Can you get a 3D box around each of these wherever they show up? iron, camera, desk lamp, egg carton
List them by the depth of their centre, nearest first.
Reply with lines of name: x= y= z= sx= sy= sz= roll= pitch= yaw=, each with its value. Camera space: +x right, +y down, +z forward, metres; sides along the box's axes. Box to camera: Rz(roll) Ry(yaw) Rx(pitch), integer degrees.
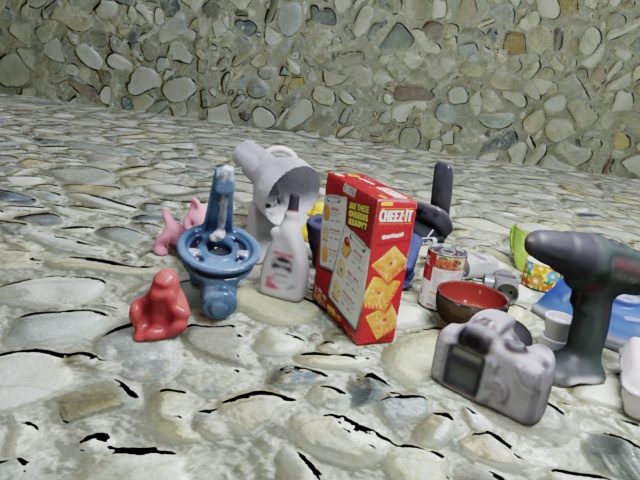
camera: x=0.237 y=0.142 z=0.732 sx=0.142 sy=0.101 sz=0.137 roll=21 pitch=22 yaw=36
egg carton: x=0.444 y=0.184 z=0.741 sx=0.107 sy=0.069 sz=0.151 roll=15 pitch=19 yaw=21
iron: x=0.486 y=0.094 z=0.924 sx=0.257 sy=0.141 sz=0.119 roll=18 pitch=20 yaw=29
desk lamp: x=-0.106 y=-0.067 z=1.056 sx=0.118 sy=0.213 sz=0.202 roll=-9 pitch=24 yaw=-43

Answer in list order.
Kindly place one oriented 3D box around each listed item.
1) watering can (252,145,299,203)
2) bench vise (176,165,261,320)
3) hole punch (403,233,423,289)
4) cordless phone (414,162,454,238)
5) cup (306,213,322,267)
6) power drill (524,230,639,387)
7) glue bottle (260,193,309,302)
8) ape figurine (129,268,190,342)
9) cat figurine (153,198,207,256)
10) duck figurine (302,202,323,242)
watering can: x=-0.087 y=-0.098 z=1.197 sx=0.101 sy=0.194 sz=0.172 roll=-5 pitch=22 yaw=-35
bench vise: x=-0.165 y=-0.016 z=0.861 sx=0.122 sy=0.220 sz=0.206 roll=-4 pitch=21 yaw=-33
hole punch: x=0.130 y=0.030 z=1.057 sx=0.108 sy=0.091 sz=0.101 roll=13 pitch=18 yaw=17
cordless phone: x=0.257 y=-0.104 z=1.376 sx=0.147 sy=0.185 sz=0.094 roll=22 pitch=23 yaw=38
cup: x=0.010 y=0.004 z=1.082 sx=0.092 sy=0.095 sz=0.117 roll=0 pitch=19 yaw=-23
power drill: x=0.353 y=0.088 z=0.773 sx=0.230 sy=0.208 sz=0.075 roll=0 pitch=19 yaw=-22
glue bottle: x=-0.051 y=0.009 z=0.908 sx=0.078 sy=0.173 sz=0.037 roll=12 pitch=18 yaw=13
ape figurine: x=-0.205 y=0.081 z=0.749 sx=0.077 sy=0.092 sz=0.076 roll=13 pitch=18 yaw=16
cat figurine: x=-0.231 y=-0.023 z=1.025 sx=0.127 sy=0.118 sz=0.067 roll=14 pitch=19 yaw=20
duck figurine: x=0.007 y=-0.038 z=1.227 sx=0.104 sy=0.086 sz=0.078 roll=21 pitch=22 yaw=35
